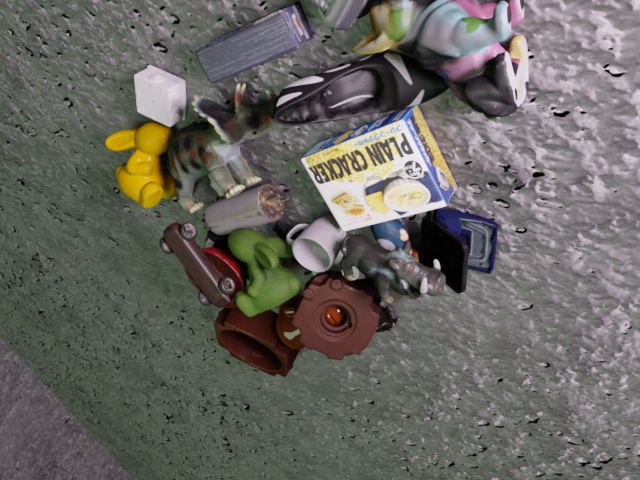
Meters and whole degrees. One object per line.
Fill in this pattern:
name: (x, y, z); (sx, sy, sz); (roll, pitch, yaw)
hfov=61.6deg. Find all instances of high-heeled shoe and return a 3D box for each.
high-heeled shoe: (0.053, -0.211, 0.792); (0.249, 0.145, 0.086); (7, 129, 31)

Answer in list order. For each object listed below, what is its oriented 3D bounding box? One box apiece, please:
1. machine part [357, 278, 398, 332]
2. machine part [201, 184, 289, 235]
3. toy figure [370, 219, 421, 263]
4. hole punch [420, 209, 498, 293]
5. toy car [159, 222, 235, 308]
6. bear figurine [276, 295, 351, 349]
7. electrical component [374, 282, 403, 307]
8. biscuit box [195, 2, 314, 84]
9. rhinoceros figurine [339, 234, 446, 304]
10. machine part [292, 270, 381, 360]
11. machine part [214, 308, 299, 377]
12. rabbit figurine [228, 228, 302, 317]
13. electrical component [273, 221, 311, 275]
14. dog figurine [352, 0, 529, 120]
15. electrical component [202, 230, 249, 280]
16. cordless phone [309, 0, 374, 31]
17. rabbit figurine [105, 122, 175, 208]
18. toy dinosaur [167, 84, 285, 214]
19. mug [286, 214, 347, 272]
machine part: (0.118, 0.132, 1.109); (0.084, 0.039, 0.138); (-10, 119, 25)
machine part: (-0.156, -0.060, 1.106); (0.243, 0.079, 0.079); (-14, 116, 40)
toy figure: (0.148, 0.018, 0.986); (0.154, 0.058, 0.064); (54, 178, -16)
hole punch: (0.234, 0.010, 0.912); (0.116, 0.092, 0.142); (42, 151, 45)
toy car: (-0.250, 0.051, 1.114); (0.089, 0.053, 0.202); (-31, 100, 33)
bear figurine: (-0.001, 0.160, 1.179); (0.196, 0.132, 0.120); (-33, 105, 27)
electrical component: (0.138, 0.087, 1.046); (0.063, 0.021, 0.094); (38, 110, -2)
biscuit box: (-0.112, -0.317, 0.874); (0.203, 0.059, 0.062); (-7, 122, 36)
rhinoceros figurine: (0.124, 0.045, 0.929); (0.191, 0.073, 0.112); (25, 135, 24)
machine part: (0.032, 0.151, 1.065); (0.179, 0.056, 0.179); (1, 104, 5)
machine part: (-0.151, 0.238, 1.318); (0.202, 0.087, 0.200); (24, 146, 13)
rabbit figurine: (-0.122, 0.052, 1.079); (0.159, 0.121, 0.170); (-19, 105, 45)
electrical component: (-0.042, 0.006, 1.101); (0.119, 0.048, 0.074); (45, 137, 18)
dog figurine: (0.157, -0.254, 0.720); (0.219, 0.108, 0.191); (8, 131, 34)
electrical component: (-0.201, 0.034, 1.228); (0.134, 0.058, 0.115); (36, 139, 2)
cordless phone: (0.004, -0.392, 0.723); (0.184, 0.089, 0.146); (40, 137, 5)
rabbit figurine: (-0.365, -0.179, 1.142); (0.162, 0.122, 0.173); (38, 123, 15)
toy dinosaur: (-0.229, -0.165, 1.046); (0.405, 0.131, 0.192); (-14, 104, 45)
mug: (-0.002, -0.003, 1.029); (0.110, 0.107, 0.080); (15, 131, 27)
